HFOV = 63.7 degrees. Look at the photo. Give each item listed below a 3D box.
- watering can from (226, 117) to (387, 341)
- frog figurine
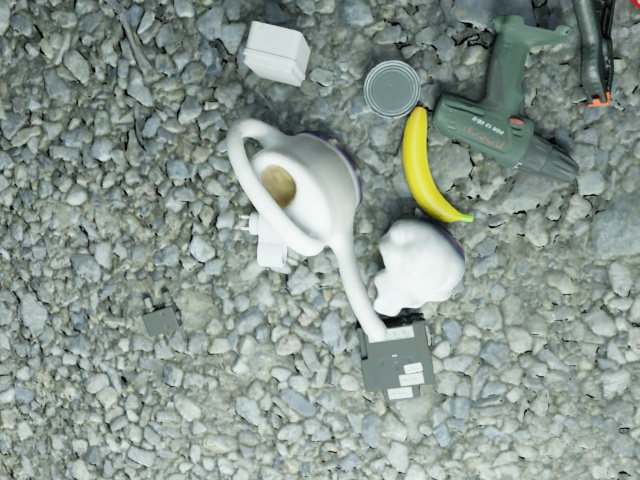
[{"bbox_3d":[0.002,-0.037,0.738,0.102,0.228,0.347,-35,95,31],"label":"watering can"},{"bbox_3d":[0.136,0.046,0.779,0.159,0.124,0.136,-46,109,-1],"label":"frog figurine"}]
